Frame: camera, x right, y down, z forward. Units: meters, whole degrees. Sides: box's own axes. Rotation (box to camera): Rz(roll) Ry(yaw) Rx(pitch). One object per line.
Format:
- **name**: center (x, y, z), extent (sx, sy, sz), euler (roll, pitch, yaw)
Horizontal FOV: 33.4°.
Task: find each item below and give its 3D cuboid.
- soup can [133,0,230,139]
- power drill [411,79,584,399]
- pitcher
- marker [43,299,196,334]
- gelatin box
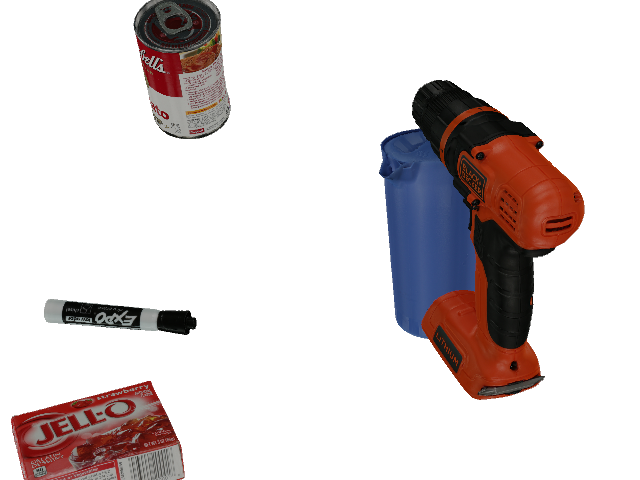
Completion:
- **soup can**: center (-0.110, -0.141, 0.868), extent (0.068, 0.068, 0.102), euler (0, -37, 2)
- **power drill**: center (0.108, 0.000, 0.734), extent (0.057, 0.188, 0.184), euler (-12, 35, -14)
- **pitcher**: center (0.151, -0.011, 1.294), extent (0.149, 0.243, 0.145), euler (0, 23, 8)
- **marker**: center (-0.156, 0.060, 0.832), extent (0.121, 0.020, 0.020), euler (4, 1, 11)
- **gelatin box**: center (-0.133, 0.121, 0.632), extent (0.089, 0.030, 0.073), euler (-12, 26, -18)
